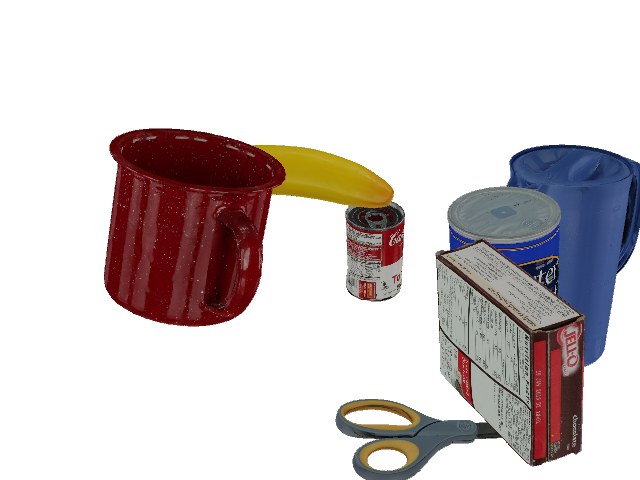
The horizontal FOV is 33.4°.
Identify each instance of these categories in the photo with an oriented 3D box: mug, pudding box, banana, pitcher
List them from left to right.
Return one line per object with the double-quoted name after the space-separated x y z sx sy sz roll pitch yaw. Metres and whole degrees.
-0.064 -0.002 0.563 0.093 0.081 0.117 -5 27 -36 "mug"
-0.048 -0.039 0.783 0.197 0.069 0.037 -10 -21 -7 "banana"
0.108 0.062 0.621 0.039 0.090 0.114 -14 27 -19 "pudding box"
0.288 0.018 1.222 0.149 0.243 0.144 5 26 16 "pitcher"

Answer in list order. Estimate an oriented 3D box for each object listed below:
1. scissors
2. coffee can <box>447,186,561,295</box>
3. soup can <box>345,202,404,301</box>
0.111 0.170 0.878 0.202 0.016 0.096 8 35 5 "scissors"
0.174 0.034 1.008 0.103 0.140 0.103 -5 28 2 "coffee can"
0.062 0.012 1.242 0.068 0.102 0.068 0 32 0 "soup can"
